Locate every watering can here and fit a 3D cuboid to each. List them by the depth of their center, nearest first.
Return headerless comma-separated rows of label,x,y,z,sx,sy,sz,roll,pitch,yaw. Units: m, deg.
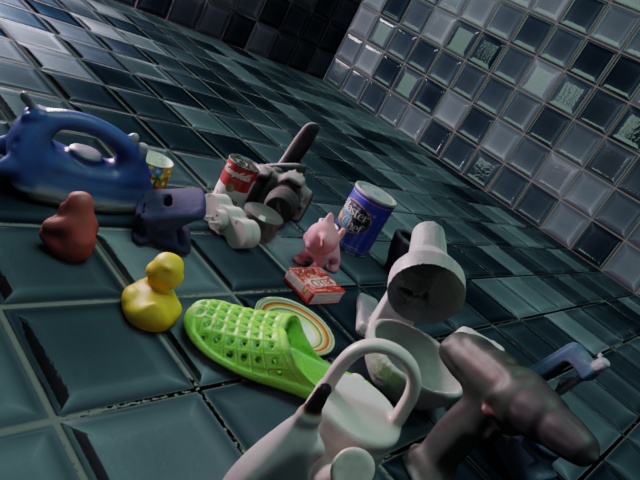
watering can,0.034,0.188,0.582,0.101,0.194,0.172,20,23,-24

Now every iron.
iron,-0.356,-0.131,0.888,0.259,0.141,0.118,11,27,-40

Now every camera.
camera,-0.088,-0.100,1.221,0.143,0.100,0.137,27,21,-5

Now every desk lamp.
desk lamp,0.146,0.081,0.949,0.118,0.213,0.203,26,21,-8

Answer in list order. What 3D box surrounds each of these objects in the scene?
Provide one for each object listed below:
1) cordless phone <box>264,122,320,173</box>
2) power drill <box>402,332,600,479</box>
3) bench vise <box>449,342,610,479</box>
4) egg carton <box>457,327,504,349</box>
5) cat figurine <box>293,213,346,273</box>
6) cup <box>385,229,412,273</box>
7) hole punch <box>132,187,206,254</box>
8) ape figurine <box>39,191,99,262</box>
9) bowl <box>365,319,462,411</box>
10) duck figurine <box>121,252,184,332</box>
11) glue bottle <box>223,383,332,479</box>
cordless phone,-0.079,-0.201,1.349,0.094,0.185,0.148,35,22,17
power drill,0.192,0.228,0.676,0.076,0.208,0.229,17,24,-30
bench vise,0.291,0.213,0.821,0.206,0.219,0.122,40,23,27
egg carton,0.274,0.216,1.006,0.107,0.069,0.150,29,21,-1
cat figurine,0.010,0.004,1.086,0.067,0.117,0.128,38,22,22
cup,0.198,0.041,1.277,0.118,0.095,0.091,24,21,-14
hole punch,-0.239,-0.043,0.908,0.101,0.091,0.108,19,23,-24
ape figurine,-0.323,-0.024,0.754,0.078,0.092,0.076,6,31,-47
bowl,0.130,0.197,0.854,0.168,0.074,0.167,25,21,-10
duck figurine,-0.203,0.058,0.728,0.078,0.086,0.104,22,22,-18
glue bottle,-0.032,0.194,0.513,0.078,0.173,0.037,16,24,-30
